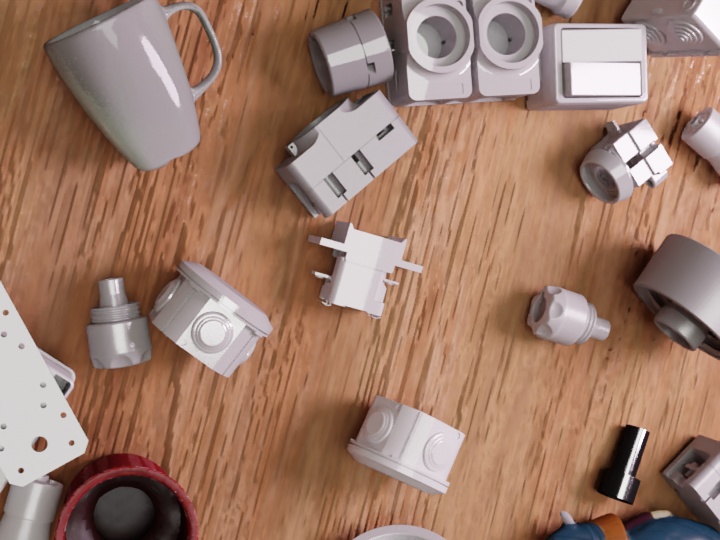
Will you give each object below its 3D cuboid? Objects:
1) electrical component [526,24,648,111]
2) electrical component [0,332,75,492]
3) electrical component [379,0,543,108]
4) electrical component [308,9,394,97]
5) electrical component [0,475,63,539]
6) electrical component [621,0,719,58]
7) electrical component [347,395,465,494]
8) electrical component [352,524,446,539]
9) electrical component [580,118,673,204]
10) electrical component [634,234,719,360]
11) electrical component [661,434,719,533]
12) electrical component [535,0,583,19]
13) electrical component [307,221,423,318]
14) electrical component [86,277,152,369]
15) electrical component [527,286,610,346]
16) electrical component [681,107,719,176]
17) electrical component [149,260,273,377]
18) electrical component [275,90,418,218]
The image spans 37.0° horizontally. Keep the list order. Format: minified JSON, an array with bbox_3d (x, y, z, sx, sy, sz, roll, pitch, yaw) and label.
[{"bbox_3d":[0.184,-0.158,0.840,0.096,0.061,0.061,-3,93,-16],"label":"electrical component"},{"bbox_3d":[-0.266,0.088,0.722,0.109,0.056,0.108,36,82,-15],"label":"electrical component"},{"bbox_3d":[0.072,-0.221,0.806,0.105,0.060,0.186,-6,94,-16],"label":"electrical component"},{"bbox_3d":[-0.008,-0.158,0.789,0.047,0.055,0.055,-20,98,-11],"label":"electrical component"},{"bbox_3d":[-0.231,0.174,0.745,0.044,0.044,0.065,17,83,-16],"label":"electrical component"},{"bbox_3d":[0.264,-0.217,0.843,0.048,0.100,0.099,36,82,-27],"label":"electrical component"},{"bbox_3d":[0.035,0.131,0.801,0.080,0.080,0.051,27,80,-16],"label":"electrical component"},{"bbox_3d":[0.029,0.250,0.793,0.108,0.108,0.060,-21,135,-14],"label":"electrical component"},{"bbox_3d":[0.210,-0.085,0.860,0.055,0.048,0.066,-38,102,-19],"label":"electrical component"},{"bbox_3d":[0.267,0.029,0.851,0.108,0.108,0.060,42,87,-14],"label":"electrical component"},{"bbox_3d":[0.307,0.185,0.896,0.056,0.050,0.089,-42,103,-10],"label":"electrical component"},{"bbox_3d":[0.150,-0.223,0.839,0.046,0.040,0.040,19,87,-11],"label":"electrical component"},{"bbox_3d":[0.000,0.000,0.804,0.081,0.042,0.063,15,92,-16],"label":"electrical component"},{"bbox_3d":[-0.171,0.037,0.755,0.043,0.043,0.062,-9,93,-16],"label":"electrical component"},{"bbox_3d":[0.168,0.040,0.854,0.062,0.043,0.043,18,87,-18],"label":"electrical component"},{"bbox_3d":[0.299,-0.103,0.887,0.065,0.044,0.044,38,82,-10],"label":"electrical component"},{"bbox_3d":[-0.105,0.033,0.756,0.080,0.080,0.051,38,87,-14],"label":"electrical component"},{"bbox_3d":[-0.013,-0.088,0.791,0.089,0.050,0.055,-41,103,-11],"label":"electrical component"}]
